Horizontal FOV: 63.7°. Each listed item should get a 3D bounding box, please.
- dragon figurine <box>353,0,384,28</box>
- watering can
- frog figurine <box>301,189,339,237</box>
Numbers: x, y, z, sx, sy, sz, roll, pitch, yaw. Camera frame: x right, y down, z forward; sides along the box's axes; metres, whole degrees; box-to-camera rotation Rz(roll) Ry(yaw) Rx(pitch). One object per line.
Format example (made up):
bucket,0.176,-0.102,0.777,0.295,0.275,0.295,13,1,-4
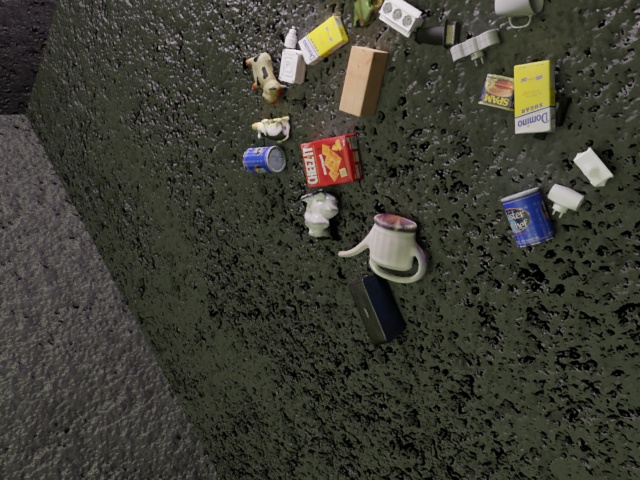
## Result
dragon figurine,0.096,-0.799,1.644,0.408,0.124,0.241,-8,104,50
watering can,0.206,0.016,1.729,0.350,0.105,0.221,18,111,36
frog figurine,0.006,-0.094,1.858,0.136,0.123,0.160,-14,86,23
